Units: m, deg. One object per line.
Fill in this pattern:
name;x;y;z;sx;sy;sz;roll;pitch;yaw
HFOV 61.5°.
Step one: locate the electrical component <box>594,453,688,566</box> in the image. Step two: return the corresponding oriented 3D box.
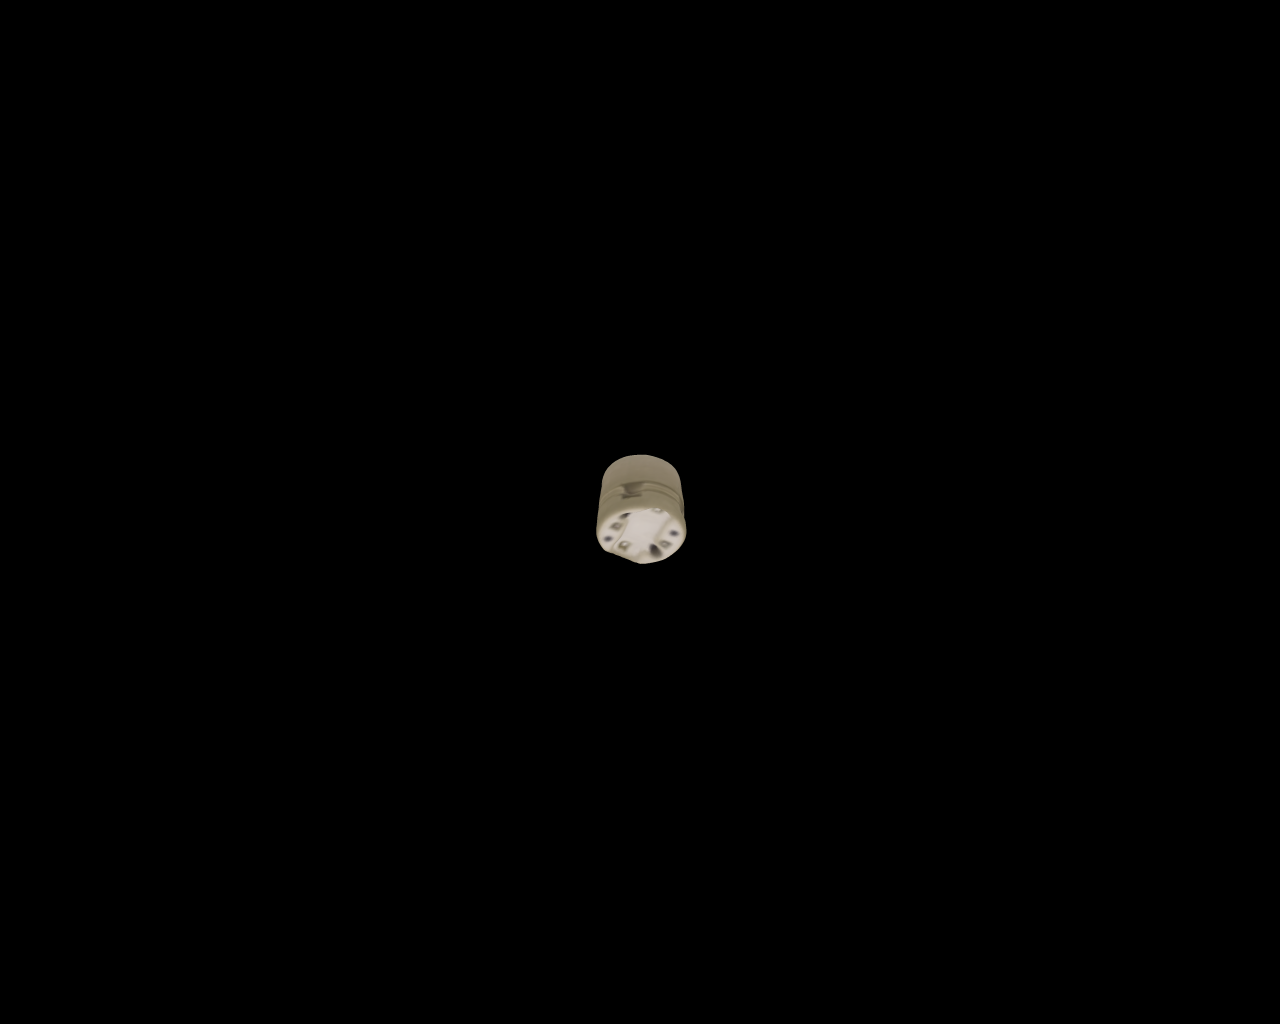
electrical component;0.001;-0.003;0.650;0.055;0.047;0.055;0;-42;0
